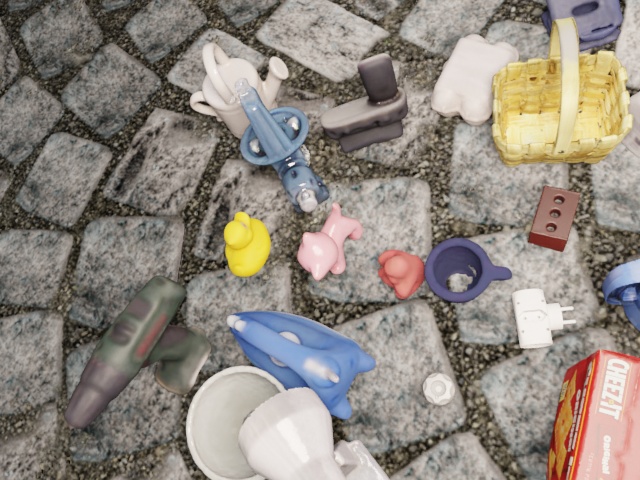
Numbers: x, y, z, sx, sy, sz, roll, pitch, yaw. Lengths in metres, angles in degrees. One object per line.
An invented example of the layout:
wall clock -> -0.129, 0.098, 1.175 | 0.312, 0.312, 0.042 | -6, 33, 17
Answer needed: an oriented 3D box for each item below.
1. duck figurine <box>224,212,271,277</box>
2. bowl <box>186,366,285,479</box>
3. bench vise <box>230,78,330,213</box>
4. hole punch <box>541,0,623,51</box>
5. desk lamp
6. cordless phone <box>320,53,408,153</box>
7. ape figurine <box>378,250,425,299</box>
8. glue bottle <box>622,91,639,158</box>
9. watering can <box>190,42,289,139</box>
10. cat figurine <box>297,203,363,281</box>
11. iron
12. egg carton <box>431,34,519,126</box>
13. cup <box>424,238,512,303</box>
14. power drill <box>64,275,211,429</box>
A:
duck figurine -> -0.129, 0.004, 0.938 | 0.077, 0.086, 0.104 | 3, 73, 16
bowl -> -0.108, 0.274, 0.848 | 0.167, 0.075, 0.167 | -5, 71, 14
bench vise -> -0.054, -0.152, 0.897 | 0.121, 0.220, 0.207 | -45, 67, -3
hole punch -> 0.419, -0.364, 0.911 | 0.108, 0.091, 0.101 | -16, 69, 10
desk lamp -> 0.009, 0.300, 0.733 | 0.118, 0.214, 0.203 | -42, 67, -1
cordless phone -> 0.062, -0.229, 0.911 | 0.147, 0.185, 0.094 | -20, 68, 8
ape figurine -> 0.119, 0.046, 0.855 | 0.076, 0.092, 0.078 | -10, 70, 12
glue bottle -> 0.455, -0.182, 0.796 | 0.037, 0.173, 0.078 | -33, 67, 3
watering can -> -0.140, -0.262, 0.971 | 0.173, 0.194, 0.100 | -34, 67, 2
cat figurine -> 0.008, 0.003, 0.884 | 0.067, 0.118, 0.128 | 19, 78, 20
iron -> -0.057, 0.157, 0.837 | 0.257, 0.142, 0.119 | 23, 79, 21
egg carton -> 0.251, -0.262, 0.934 | 0.107, 0.069, 0.150 | 23, 79, 21
cup -> 0.213, 0.053, 0.825 | 0.117, 0.095, 0.092 | 2, 73, 16
power drill -> -0.252, 0.173, 0.848 | 0.075, 0.209, 0.230 | 20, 78, 21
